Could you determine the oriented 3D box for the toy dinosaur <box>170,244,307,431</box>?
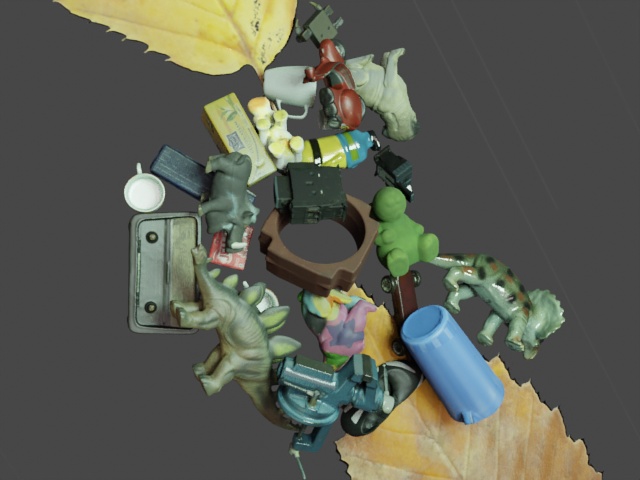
[{"bbox_3d":[-0.138,0.205,0.992,0.198,0.105,0.470,-22,118,-17],"label":"toy dinosaur"}]

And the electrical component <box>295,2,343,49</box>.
[{"bbox_3d":[-0.006,-0.451,1.136,0.078,0.045,0.102,41,79,-40],"label":"electrical component"}]

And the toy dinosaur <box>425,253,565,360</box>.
[{"bbox_3d":[0.383,0.110,1.192,0.405,0.131,0.192,48,60,-2],"label":"toy dinosaur"}]

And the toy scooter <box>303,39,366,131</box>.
[{"bbox_3d":[0.022,-0.291,1.037,0.135,0.075,0.183,-39,117,-52],"label":"toy scooter"}]

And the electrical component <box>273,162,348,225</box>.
[{"bbox_3d":[-0.021,-0.089,1.017,0.134,0.058,0.115,-3,54,-11],"label":"electrical component"}]

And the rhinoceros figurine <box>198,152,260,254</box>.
[{"bbox_3d":[-0.167,-0.069,0.989,0.112,0.073,0.190,3,108,-11],"label":"rhinoceros figurine"}]

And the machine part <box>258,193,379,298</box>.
[{"bbox_3d":[-0.002,-0.003,1.046,0.202,0.087,0.201,23,55,10],"label":"machine part"}]

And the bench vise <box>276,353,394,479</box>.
[{"bbox_3d":[0.011,0.308,0.986,0.223,0.129,0.240,14,113,-17],"label":"bench vise"}]

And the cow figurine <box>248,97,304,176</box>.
[{"bbox_3d":[-0.091,-0.206,1.075,0.068,0.098,0.167,-22,62,-14],"label":"cow figurine"}]

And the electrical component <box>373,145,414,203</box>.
[{"bbox_3d":[0.166,-0.134,1.128,0.048,0.074,0.119,-38,60,-14],"label":"electrical component"}]

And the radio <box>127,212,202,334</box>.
[{"bbox_3d":[-0.293,0.060,1.014,0.131,0.073,0.229,1,87,-16],"label":"radio"}]

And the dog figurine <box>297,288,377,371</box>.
[{"bbox_3d":[0.021,0.208,1.085,0.191,0.108,0.219,22,85,-15],"label":"dog figurine"}]

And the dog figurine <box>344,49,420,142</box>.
[{"bbox_3d":[0.116,-0.292,1.139,0.172,0.121,0.190,-8,106,7],"label":"dog figurine"}]

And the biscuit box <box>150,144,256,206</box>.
[{"bbox_3d":[-0.228,-0.108,1.047,0.202,0.059,0.063,31,81,-13],"label":"biscuit box"}]

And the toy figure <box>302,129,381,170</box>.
[{"bbox_3d":[0.032,-0.182,1.116,0.180,0.082,0.089,-25,75,-8],"label":"toy figure"}]

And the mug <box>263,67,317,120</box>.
[{"bbox_3d":[-0.064,-0.302,1.098,0.107,0.081,0.109,5,92,-5],"label":"mug"}]

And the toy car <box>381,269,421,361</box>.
[{"bbox_3d":[0.184,0.158,1.159,0.089,0.053,0.202,-11,93,-37],"label":"toy car"}]

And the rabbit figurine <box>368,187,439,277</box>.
[{"bbox_3d":[0.156,-0.038,1.102,0.121,0.159,0.170,-21,116,-8],"label":"rabbit figurine"}]

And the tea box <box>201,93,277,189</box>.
[{"bbox_3d":[-0.161,-0.188,1.050,0.068,0.098,0.169,-32,95,-15],"label":"tea box"}]

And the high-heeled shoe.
[{"bbox_3d":[0.147,0.315,1.094,0.249,0.145,0.086,-25,96,-14],"label":"high-heeled shoe"}]
